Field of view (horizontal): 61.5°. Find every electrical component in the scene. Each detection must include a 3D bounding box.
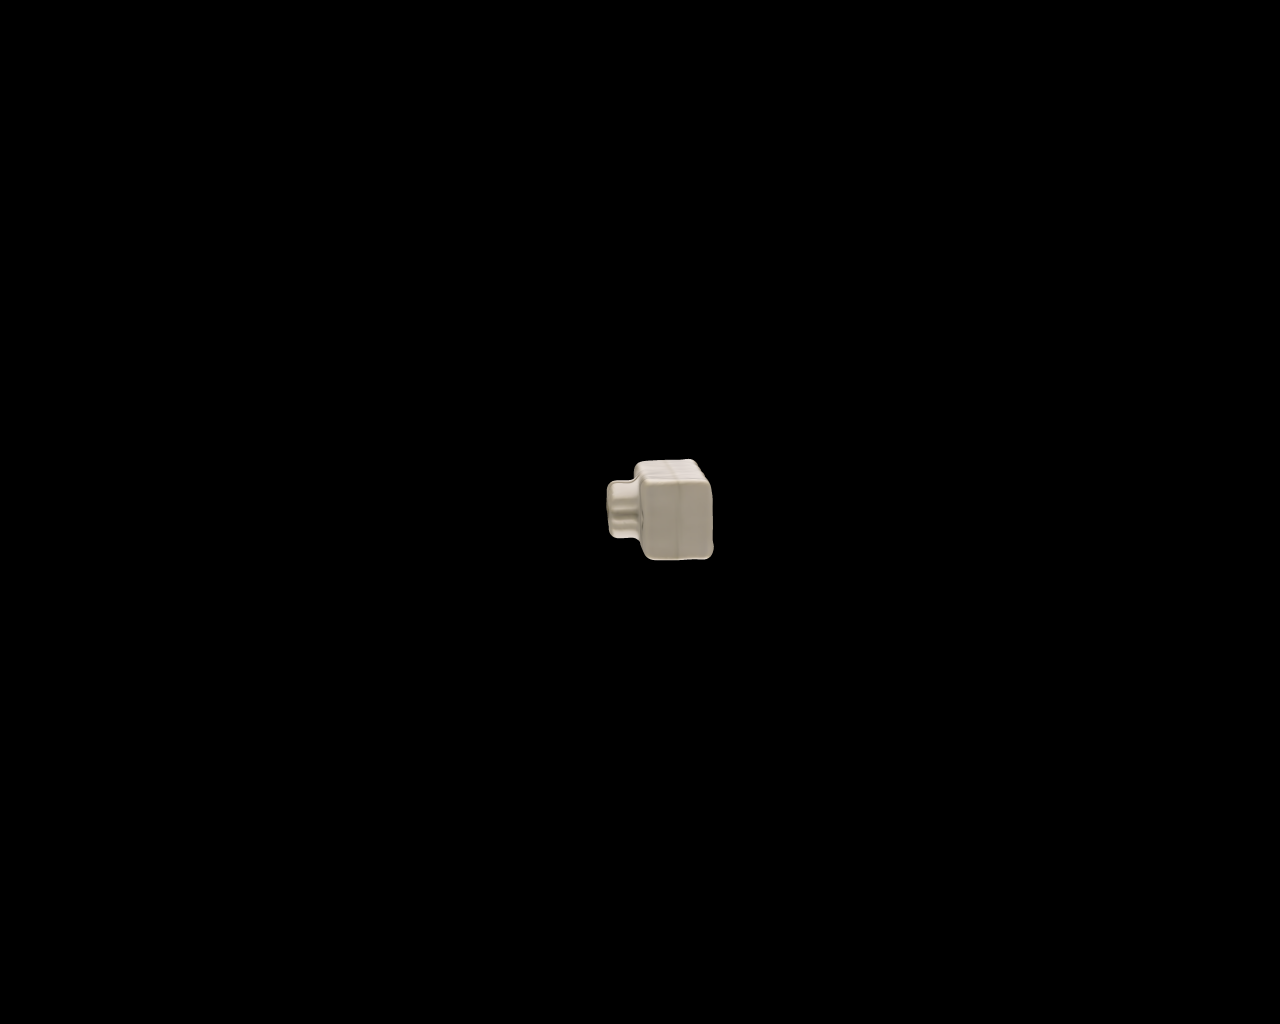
[{"bbox_3d":[0.001,-0.003,0.650,0.076,0.047,0.083,-1,11,-4],"label":"electrical component"}]
